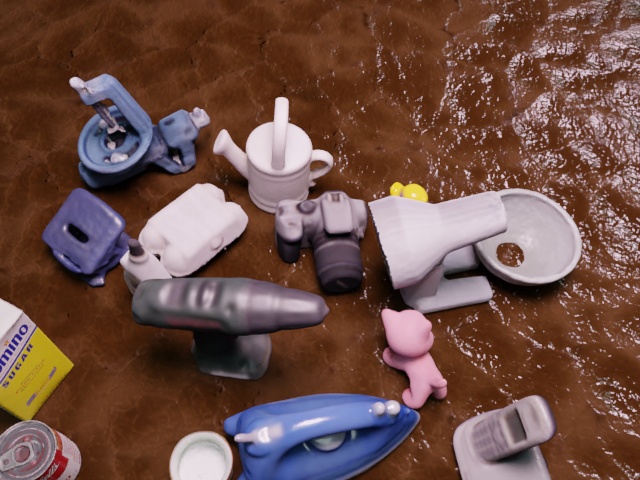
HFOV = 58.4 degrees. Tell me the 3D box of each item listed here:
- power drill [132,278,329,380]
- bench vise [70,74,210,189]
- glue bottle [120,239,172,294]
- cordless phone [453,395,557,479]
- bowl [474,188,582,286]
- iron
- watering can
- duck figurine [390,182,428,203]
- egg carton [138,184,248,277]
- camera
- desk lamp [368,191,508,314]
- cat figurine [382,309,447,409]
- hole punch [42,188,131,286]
[{"bbox_3d":[-0.109,0.108,0.719,0.229,0.208,0.075,7,60,-1],"label":"power drill"},{"bbox_3d":[-0.281,-0.183,0.865,0.208,0.220,0.121,-36,69,-22],"label":"bench vise"},{"bbox_3d":[-0.233,0.044,0.766,0.078,0.173,0.037,27,62,11],"label":"glue bottle"},{"bbox_3d":[0.234,0.266,0.671,0.094,0.185,0.147,-11,62,-11],"label":"cordless phone"},{"bbox_3d":[0.310,0.007,0.891,0.167,0.075,0.167,2,60,-4],"label":"bowl"},{"bbox_3d":[0.014,0.229,0.699,0.258,0.141,0.118,-11,61,-11],"label":"iron"},{"bbox_3d":[-0.070,-0.130,0.868,0.173,0.194,0.101,-15,62,-13],"label":"watering can"},{"bbox_3d":[0.147,-0.050,0.903,0.104,0.086,0.078,39,64,17],"label":"duck figurine"},{"bbox_3d":[-0.188,-0.015,0.864,0.107,0.069,0.150,39,64,17],"label":"egg carton"},{"bbox_3d":[0.008,0.003,0.852,0.143,0.101,0.136,-4,61,-7],"label":"camera"},{"bbox_3d":[0.159,0.013,0.794,0.203,0.213,0.118,-10,61,-10],"label":"desk lamp"},{"bbox_3d":[0.130,0.150,0.768,0.067,0.118,0.127,-22,64,-16],"label":"cat figurine"},{"bbox_3d":[-0.338,-0.004,0.832,0.108,0.091,0.101,34,63,14],"label":"hole punch"}]
